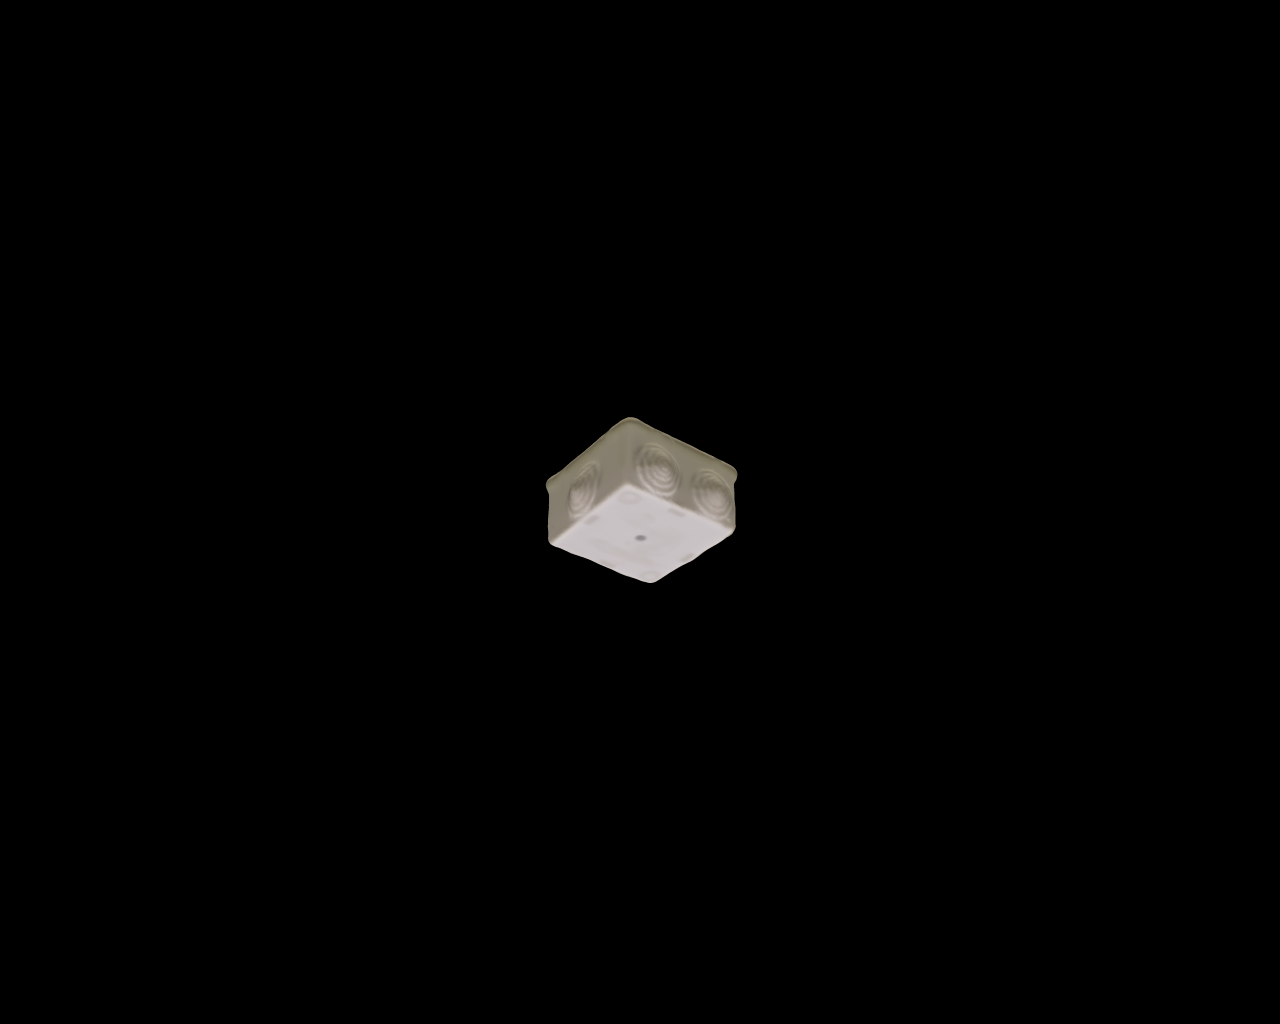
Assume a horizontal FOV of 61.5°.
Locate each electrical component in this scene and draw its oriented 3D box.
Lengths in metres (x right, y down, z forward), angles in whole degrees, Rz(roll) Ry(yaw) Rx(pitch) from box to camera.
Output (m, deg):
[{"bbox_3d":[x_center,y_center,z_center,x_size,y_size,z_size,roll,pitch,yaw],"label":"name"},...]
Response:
[{"bbox_3d":[0.001,-0.003,0.650,0.100,0.048,0.099,24,-41,-31],"label":"electrical component"}]
